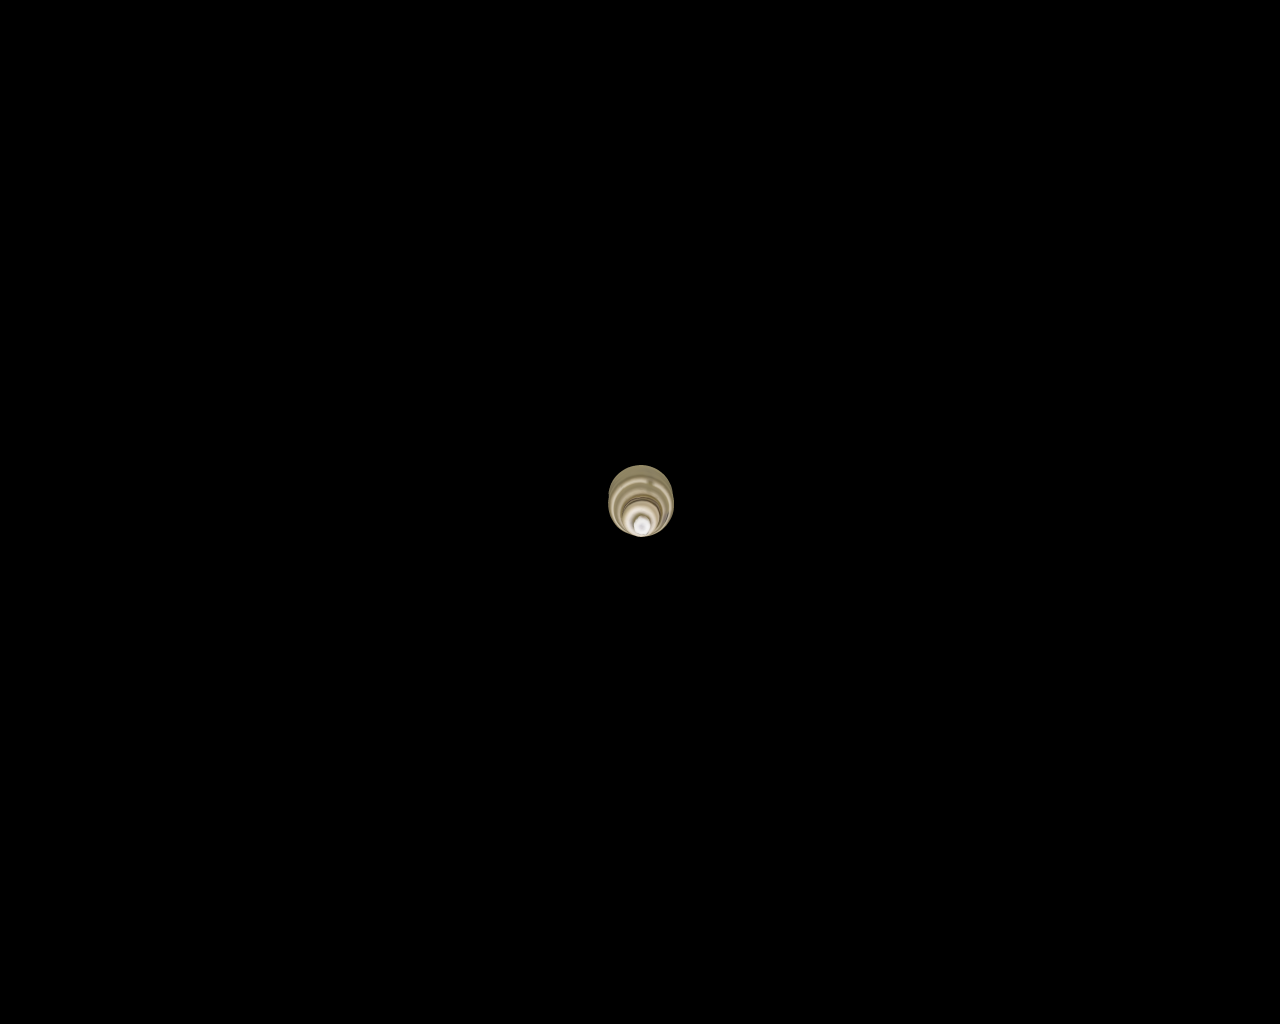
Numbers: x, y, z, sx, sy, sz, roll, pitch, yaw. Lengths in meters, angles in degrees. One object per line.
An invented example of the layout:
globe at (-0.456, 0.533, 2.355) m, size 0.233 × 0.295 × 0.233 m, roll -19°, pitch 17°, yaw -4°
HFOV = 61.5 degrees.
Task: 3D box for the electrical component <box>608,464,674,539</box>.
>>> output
electrical component at (0.001, -0.003, 0.650) m, size 0.040 × 0.040 × 0.078 m, roll 0°, pitch 16°, yaw 0°
